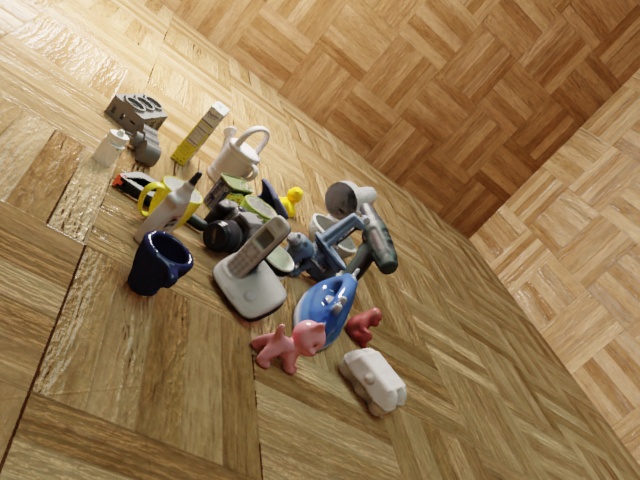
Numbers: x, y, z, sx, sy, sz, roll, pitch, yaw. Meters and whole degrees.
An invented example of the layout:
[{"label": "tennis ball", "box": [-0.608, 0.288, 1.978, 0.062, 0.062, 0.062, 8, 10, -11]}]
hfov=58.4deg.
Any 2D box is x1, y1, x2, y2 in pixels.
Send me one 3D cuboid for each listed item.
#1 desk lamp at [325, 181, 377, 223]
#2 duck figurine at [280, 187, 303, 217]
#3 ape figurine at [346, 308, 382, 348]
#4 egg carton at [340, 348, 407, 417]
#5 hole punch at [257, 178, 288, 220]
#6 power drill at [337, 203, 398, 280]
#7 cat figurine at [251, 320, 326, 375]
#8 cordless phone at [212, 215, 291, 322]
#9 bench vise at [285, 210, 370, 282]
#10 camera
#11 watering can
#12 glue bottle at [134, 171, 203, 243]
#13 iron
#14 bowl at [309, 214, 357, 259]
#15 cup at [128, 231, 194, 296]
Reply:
[{"label": "desk lamp", "box": [0.075, -0.085, 1.771, 0.117, 0.213, 0.204, 48, 18, 19]}, {"label": "duck figurine", "box": [-0.088, -0.121, 1.723, 0.077, 0.086, 0.105, 42, 18, -1]}, {"label": "ape figurine", "box": [0.113, 0.202, 1.378, 0.076, 0.092, 0.078, 43, 18, 4]}, {"label": "egg carton", "box": [0.112, 0.294, 1.196, 0.150, 0.069, 0.107, 50, 19, 24]}, {"label": "hole punch", "box": [-0.133, -0.103, 1.576, 0.101, 0.091, 0.108, 23, 26, -46]}, {"label": "power drill", "box": [0.114, 0.033, 1.582, 0.076, 0.208, 0.229, 23, 25, -45]}, {"label": "cat figurine", "box": [-0.043, 0.182, 1.050, 0.128, 0.117, 0.067, 24, 24, -44]}, {"label": "cordless phone", "box": [-0.107, 0.054, 1.107, 0.147, 0.185, 0.094, 49, 19, 21]}, {"label": "bench vise", "box": [0.020, 0.013, 1.413, 0.121, 0.219, 0.208, 49, 19, 22]}, {"label": "camera", "box": [-0.196, -0.027, 1.248, 0.143, 0.100, 0.137, 47, 18, 17]}, {"label": "watering can", "box": [-0.215, -0.236, 1.547, 0.173, 0.194, 0.101, 44, 18, 8]}, {"label": "glue bottle", "box": [-0.270, -0.061, 1.055, 0.037, 0.173, 0.078, 43, 17, 4]}, {"label": "iron", "box": [0.028, 0.146, 1.248, 0.119, 0.141, 0.258, 41, 18, -3]}, {"label": "bowl", "box": [0.023, 0.003, 1.682, 0.168, 0.074, 0.167, 37, 18, -14]}, {"label": "cup", "box": [-0.264, 0.055, 0.925, 0.092, 0.095, 0.117, 27, 22, -38]}]
